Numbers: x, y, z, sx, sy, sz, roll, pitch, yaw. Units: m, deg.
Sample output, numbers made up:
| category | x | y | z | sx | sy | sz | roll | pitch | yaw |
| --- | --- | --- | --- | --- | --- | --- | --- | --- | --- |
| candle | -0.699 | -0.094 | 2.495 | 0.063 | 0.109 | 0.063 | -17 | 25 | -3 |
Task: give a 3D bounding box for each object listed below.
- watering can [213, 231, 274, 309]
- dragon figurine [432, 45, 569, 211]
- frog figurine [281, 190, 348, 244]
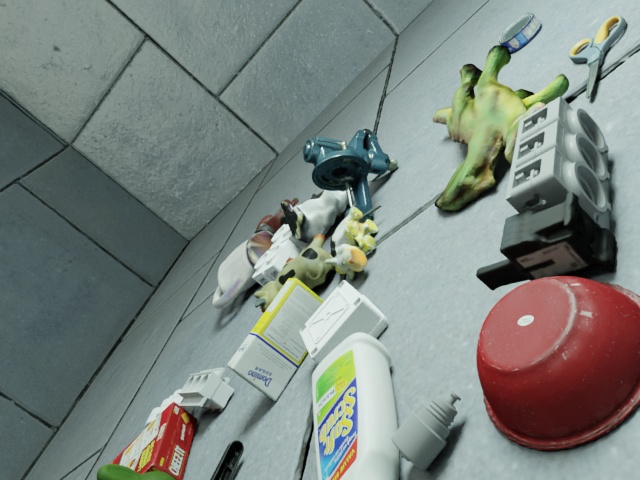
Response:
| category | x | y | z | sx | sy | sz | roll | pitch | yaw |
| --- | --- | --- | --- | --- | --- | --- | --- | --- | --- |
| watering can | -0.201 | 0.054 | 1.446 | 0.221 | 0.103 | 0.355 | -40 | 18 | 27 |
| dragon figurine | 0.237 | -0.158 | 0.817 | 0.245 | 0.122 | 0.408 | -60 | 10 | -10 |
| frog figurine | 0.004 | -0.062 | 1.233 | 0.160 | 0.122 | 0.137 | -16 | 5 | -23 |
